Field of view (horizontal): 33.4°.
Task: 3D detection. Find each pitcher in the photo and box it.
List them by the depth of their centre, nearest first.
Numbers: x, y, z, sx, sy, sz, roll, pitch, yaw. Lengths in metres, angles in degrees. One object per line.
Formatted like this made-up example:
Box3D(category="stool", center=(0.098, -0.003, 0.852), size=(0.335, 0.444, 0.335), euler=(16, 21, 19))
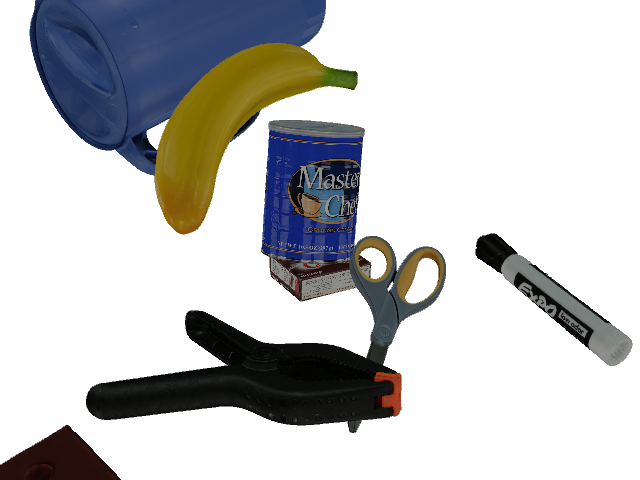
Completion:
Box3D(category="pitcher", center=(-0.108, -0.172, 0.913), size=(0.242, 0.149, 0.145), euler=(-31, 48, -33))

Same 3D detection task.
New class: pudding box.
Box3D(category="pudding box", center=(-0.001, 0.040, 1.454), size=(0.113, 0.039, 0.090), euler=(-15, 27, -26))

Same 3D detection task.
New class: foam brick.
Box3D(category="foam brick", center=(-0.114, 0.135, 0.491), size=(0.052, 0.051, 0.078), euler=(-30, 43, -29))

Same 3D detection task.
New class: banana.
Box3D(category="banana", center=(-0.050, -0.074, 0.638), size=(0.070, 0.037, 0.197), euler=(22, 44, 21))

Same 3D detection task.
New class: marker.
Box3D(category="marker", center=(0.131, 0.030, 0.618), size=(0.020, 0.020, 0.121), euler=(0, 30, -36))

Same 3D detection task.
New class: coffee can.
Box3D(category="coffee can", center=(-0.009, -0.054, 1.145), size=(0.103, 0.140, 0.103), euler=(4, 11, -1))

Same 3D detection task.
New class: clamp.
Box3D(category="clamp", center=(-0.042, 0.094, 0.776), size=(0.210, 0.036, 0.164), euler=(3, 19, 13))

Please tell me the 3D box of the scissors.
Box3D(category="scissors", center=(0.041, 0.067, 0.922), size=(0.096, 0.201, 0.016), euler=(32, -36, 12))
